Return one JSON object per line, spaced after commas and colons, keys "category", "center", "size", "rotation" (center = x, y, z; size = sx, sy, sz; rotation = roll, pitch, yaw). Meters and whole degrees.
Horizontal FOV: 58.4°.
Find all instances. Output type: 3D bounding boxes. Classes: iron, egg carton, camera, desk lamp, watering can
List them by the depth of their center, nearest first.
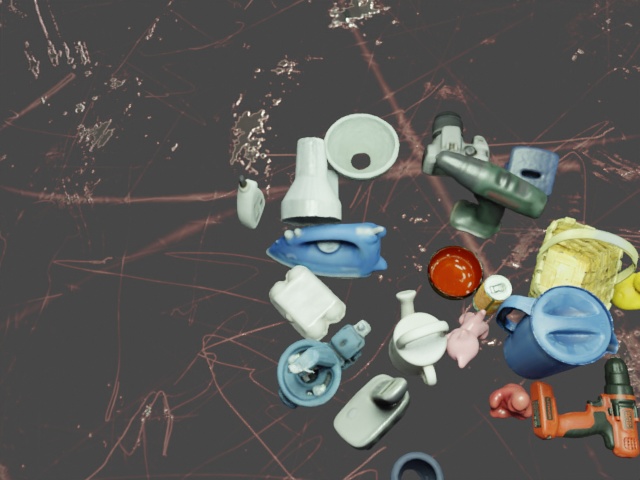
{"category": "watering can", "center": [0.180, 0.181, 1.067], "size": [0.101, 0.194, 0.172], "rotation": [-34, 70, -12]}
{"category": "egg carton", "center": [-0.027, 0.129, 1.161], "size": [0.150, 0.069, 0.107], "rotation": [42, 74, 17]}
{"category": "iron", "center": [0.011, 0.004, 1.174], "size": [0.258, 0.141, 0.118], "rotation": [0, 67, 1]}
{"category": "desk lamp", "center": [-0.016, -0.100, 1.179], "size": [0.118, 0.213, 0.203], "rotation": [-1, 67, 2]}
{"category": "camera", "center": [0.304, -0.221, 1.283], "size": [0.143, 0.101, 0.137], "rotation": [4, 67, 3]}

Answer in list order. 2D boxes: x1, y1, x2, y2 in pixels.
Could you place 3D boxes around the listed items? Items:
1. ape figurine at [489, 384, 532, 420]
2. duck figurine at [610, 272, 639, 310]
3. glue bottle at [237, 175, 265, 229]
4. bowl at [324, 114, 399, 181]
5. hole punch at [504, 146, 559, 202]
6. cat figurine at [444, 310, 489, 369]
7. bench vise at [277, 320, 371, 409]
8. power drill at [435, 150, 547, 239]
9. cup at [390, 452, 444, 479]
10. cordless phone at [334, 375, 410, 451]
{"category": "ape figurine", "center": [0.362, 0.302, 1.067], "size": [0.077, 0.092, 0.076], "rotation": [37, 73, 16]}
{"category": "duck figurine", "center": [0.640, 0.094, 1.151], "size": [0.104, 0.086, 0.077], "rotation": [-21, 68, -7]}
{"category": "glue bottle", "center": [-0.151, -0.090, 1.200], "size": [0.037, 0.173, 0.078], "rotation": [16, 69, 9]}
{"category": "bowl", "center": [0.092, -0.197, 1.293], "size": [0.167, 0.075, 0.167], "rotation": [0, 67, 1]}
{"category": "hole punch", "center": [0.459, -0.141, 1.251], "size": [0.108, 0.091, 0.101], "rotation": [11, 68, 6]}
{"category": "cat figurine", "center": [0.282, 0.188, 1.103], "size": [0.067, 0.118, 0.128], "rotation": [35, 72, 15]}
{"category": "bench vise", "center": [-0.002, 0.208, 1.046], "size": [0.121, 0.220, 0.208], "rotation": [30, 71, 13]}
{"category": "power drill", "center": [0.330, -0.087, 1.168], "size": [0.229, 0.208, 0.076], "rotation": [20, 69, 10]}
{"category": "cup", "center": [0.177, 0.436, 1.014], "size": [0.092, 0.095, 0.117], "rotation": [-41, 72, -14]}
{"category": "cordless phone", "center": [0.097, 0.302, 1.023], "size": [0.094, 0.185, 0.148], "rotation": [41, 74, 17]}
